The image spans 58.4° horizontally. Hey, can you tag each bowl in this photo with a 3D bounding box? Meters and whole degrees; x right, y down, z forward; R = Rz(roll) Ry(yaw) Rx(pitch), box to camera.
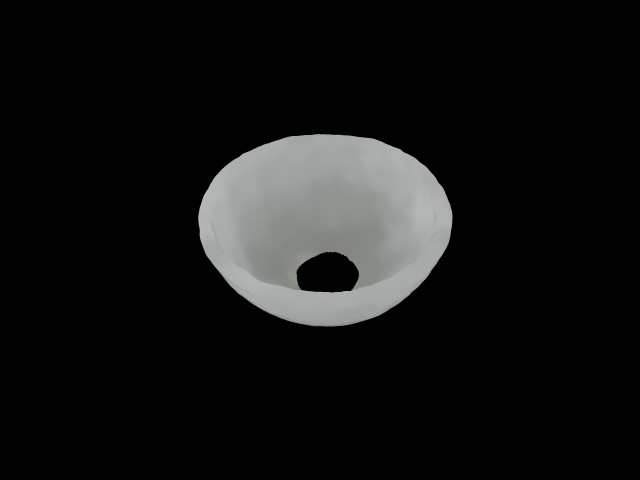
[{"bbox_3d":[0.004,0.001,0.400,0.167,0.075,0.167,0,45,0],"label":"bowl"}]
